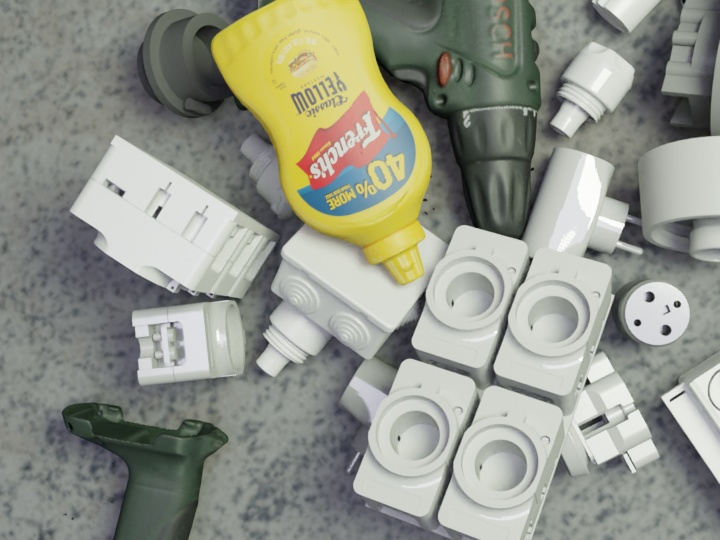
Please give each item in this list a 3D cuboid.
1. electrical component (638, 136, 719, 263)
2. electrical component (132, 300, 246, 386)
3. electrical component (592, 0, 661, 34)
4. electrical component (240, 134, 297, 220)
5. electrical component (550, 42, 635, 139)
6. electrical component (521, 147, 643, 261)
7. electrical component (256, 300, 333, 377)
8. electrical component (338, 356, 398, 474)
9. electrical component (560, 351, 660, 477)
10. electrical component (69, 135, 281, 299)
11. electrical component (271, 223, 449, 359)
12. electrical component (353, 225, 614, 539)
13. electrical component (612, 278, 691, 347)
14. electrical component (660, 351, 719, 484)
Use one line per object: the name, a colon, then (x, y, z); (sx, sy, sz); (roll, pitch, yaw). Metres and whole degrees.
electrical component: (0.231, -0.038, 0.682); (0.108, 0.108, 0.060); (4, 78, 6)
electrical component: (-0.112, 0.049, 0.729); (0.056, 0.089, 0.050); (-7, 87, 6)
electrical component: (0.187, -0.190, 0.733); (0.040, 0.040, 0.046); (42, 97, 6)
electrical component: (-0.057, -0.069, 0.752); (0.062, 0.048, 0.048); (44, 93, 13)
electrical component: (0.154, -0.119, 0.731); (0.043, 0.043, 0.062); (36, 93, 6)
electrical component: (0.156, -0.034, 0.726); (0.079, 0.044, 0.077); (20, 90, 7)
electrical component: (-0.046, 0.045, 0.746); (0.043, 0.043, 0.062); (40, 93, 6)
electrical component: (0.019, 0.110, 0.736); (0.077, 0.043, 0.079); (31, 91, 7)
electrical component: (0.154, 0.102, 0.715); (0.057, 0.058, 0.078); (-27, 84, 2)
electrical component: (-0.117, -0.026, 0.702); (0.089, 0.150, 0.061); (32, 90, 7)
electrical component: (0.000, 0.000, 0.720); (0.100, 0.048, 0.099); (36, 51, 6)
electrical component: (0.080, 0.073, 0.675); (0.105, 0.060, 0.186); (17, 71, 19)
electrical component: (0.193, 0.028, 0.715); (0.045, 0.055, 0.045); (0, 90, 7)
electrical component: (0.262, 0.111, 0.700); (0.079, 0.063, 0.121); (-34, 85, 4)
